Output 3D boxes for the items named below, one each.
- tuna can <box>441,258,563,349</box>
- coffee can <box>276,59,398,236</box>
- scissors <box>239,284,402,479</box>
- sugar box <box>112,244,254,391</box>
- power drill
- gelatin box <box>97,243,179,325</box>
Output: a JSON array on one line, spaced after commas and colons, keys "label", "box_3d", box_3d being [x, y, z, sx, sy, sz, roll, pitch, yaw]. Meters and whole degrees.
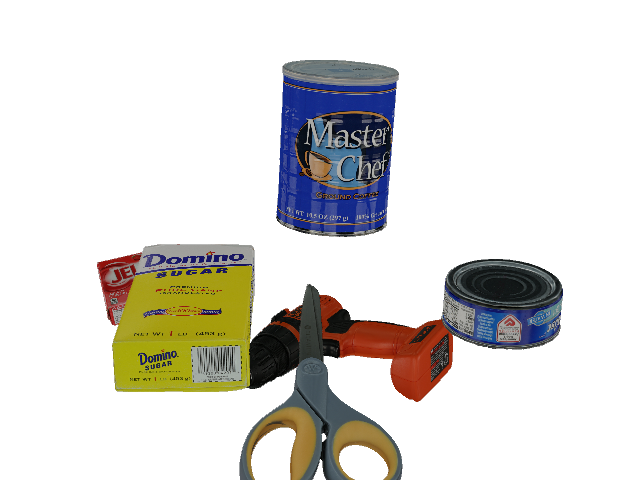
[{"label": "tuna can", "box_3d": [0.132, 0.044, 0.773, 0.086, 0.034, 0.086, 0, 23, 0]}, {"label": "coffee can", "box_3d": [0.014, -0.085, 0.958, 0.103, 0.140, 0.103, 3, 17, -1]}, {"label": "scissors", "box_3d": [0.012, 0.089, 0.627, 0.096, 0.016, 0.201, 12, 32, 10]}, {"label": "sugar box", "box_3d": [-0.097, 0.052, 0.799, 0.093, 0.048, 0.176, 0, 24, -3]}, {"label": "power drill", "box_3d": [0.026, 0.111, 1.072, 0.188, 0.057, 0.184, 8, 23, 28]}, {"label": "gelatin box", "box_3d": [-0.178, 0.044, 1.088, 0.089, 0.030, 0.073, -12, 41, -11]}]
